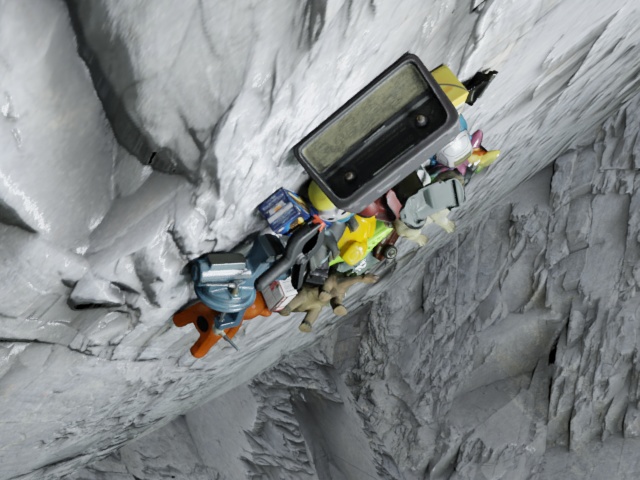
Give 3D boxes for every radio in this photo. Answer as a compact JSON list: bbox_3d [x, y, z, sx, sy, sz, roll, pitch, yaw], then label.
[{"bbox_3d":[0.088,-0.150,0.804,0.229,0.131,0.073,-38,168,15],"label":"radio"}]

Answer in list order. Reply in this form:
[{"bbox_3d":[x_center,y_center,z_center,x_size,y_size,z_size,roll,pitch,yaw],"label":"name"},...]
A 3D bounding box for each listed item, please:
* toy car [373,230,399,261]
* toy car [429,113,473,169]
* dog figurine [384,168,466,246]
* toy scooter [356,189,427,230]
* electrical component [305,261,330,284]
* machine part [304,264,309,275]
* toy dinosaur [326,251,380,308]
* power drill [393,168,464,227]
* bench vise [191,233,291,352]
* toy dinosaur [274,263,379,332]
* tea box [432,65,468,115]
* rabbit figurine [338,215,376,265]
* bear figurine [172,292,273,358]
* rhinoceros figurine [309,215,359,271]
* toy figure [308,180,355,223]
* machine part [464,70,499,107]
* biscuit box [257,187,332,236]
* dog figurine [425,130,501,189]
[{"bbox_3d":[0.196,-0.039,1.419,0.053,0.089,0.202,28,97,-40],"label":"toy car"},{"bbox_3d":[0.268,-0.202,1.104,0.109,0.103,0.161,-36,168,5],"label":"toy car"},{"bbox_3d":[0.222,-0.079,1.165,0.172,0.121,0.190,-26,158,0],"label":"dog figurine"},{"bbox_3d":[0.131,-0.086,1.106,0.075,0.184,0.135,-62,153,-16],"label":"toy scooter"},{"bbox_3d":[-0.007,0.066,1.298,0.048,0.075,0.119,12,165,-8],"label":"electrical component"},{"bbox_3d":[-0.079,0.084,1.328,0.079,0.079,0.243,-28,164,-23],"label":"machine part"},{"bbox_3d":[0.103,0.070,1.644,0.405,0.131,0.192,-37,179,-5],"label":"toy dinosaur"},{"bbox_3d":[0.172,-0.131,0.952,0.232,0.207,0.085,-25,141,-1],"label":"power drill"},{"bbox_3d":[-0.155,0.096,1.060,0.223,0.129,0.240,-12,136,-40],"label":"bench vise"},{"bbox_3d":[-0.021,0.150,1.460,0.472,0.105,0.198,-23,-158,40],"label":"toy dinosaur"},{"bbox_3d":[0.153,-0.204,0.900,0.170,0.068,0.098,-31,166,-6],"label":"tea box"},{"bbox_3d":[0.091,-0.035,1.255,0.173,0.122,0.162,-55,166,5],"label":"rabbit figurine"},{"bbox_3d":[-0.214,0.168,1.232,0.132,0.120,0.196,-38,171,31],"label":"bear figurine"},{"bbox_3d":[-0.002,-0.003,1.144,0.190,0.112,0.073,-47,-177,-2],"label":"rhinoceros figurine"},{"bbox_3d":[0.029,-0.078,1.027,0.082,0.089,0.180,-49,172,13],"label":"toy figure"},{"bbox_3d":[0.272,-0.273,1.007,0.139,0.039,0.084,-28,170,-30],"label":"machine part"},{"bbox_3d":[-0.042,-0.044,1.014,0.063,0.059,0.202,-37,166,12],"label":"biscuit box"},{"bbox_3d":[0.346,-0.179,1.370,0.219,0.108,0.191,-45,160,23],"label":"dog figurine"}]
